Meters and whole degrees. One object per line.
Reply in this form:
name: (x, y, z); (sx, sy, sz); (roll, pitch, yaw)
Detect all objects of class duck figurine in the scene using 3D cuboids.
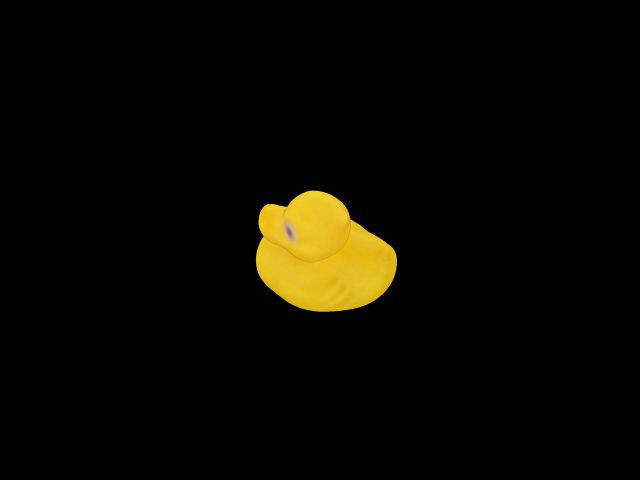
duck figurine: (0.004, 0.001, 0.400); (0.104, 0.086, 0.077); (11, 60, 7)
